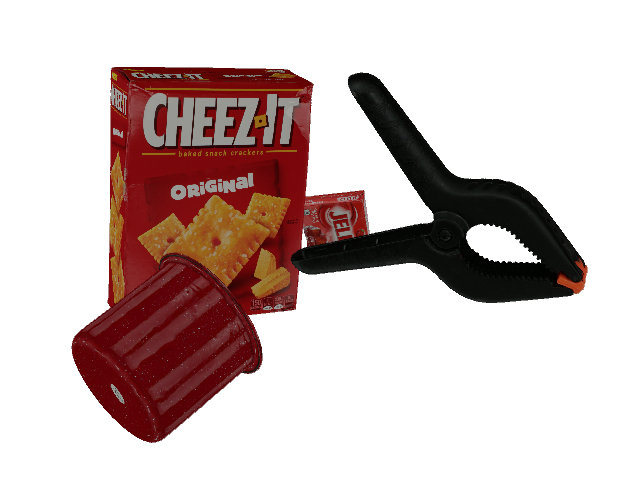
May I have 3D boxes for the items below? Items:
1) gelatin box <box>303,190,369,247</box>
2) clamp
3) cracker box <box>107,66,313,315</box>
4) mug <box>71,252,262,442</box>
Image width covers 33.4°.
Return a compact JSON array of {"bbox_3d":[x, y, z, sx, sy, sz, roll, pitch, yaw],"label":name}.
[{"bbox_3d":[0.019,-0.010,1.216,0.073,0.089,0.030,-5,29,7],"label":"gelatin box"},{"bbox_3d":[0.088,-0.021,0.748,0.210,0.165,0.036,17,32,11],"label":"clamp"},{"bbox_3d":[-0.097,-0.038,0.926,0.164,0.214,0.072,-3,20,-24],"label":"cracker box"},{"bbox_3d":[-0.102,0.070,0.661,0.081,0.093,0.117,-39,7,-29],"label":"mug"}]
